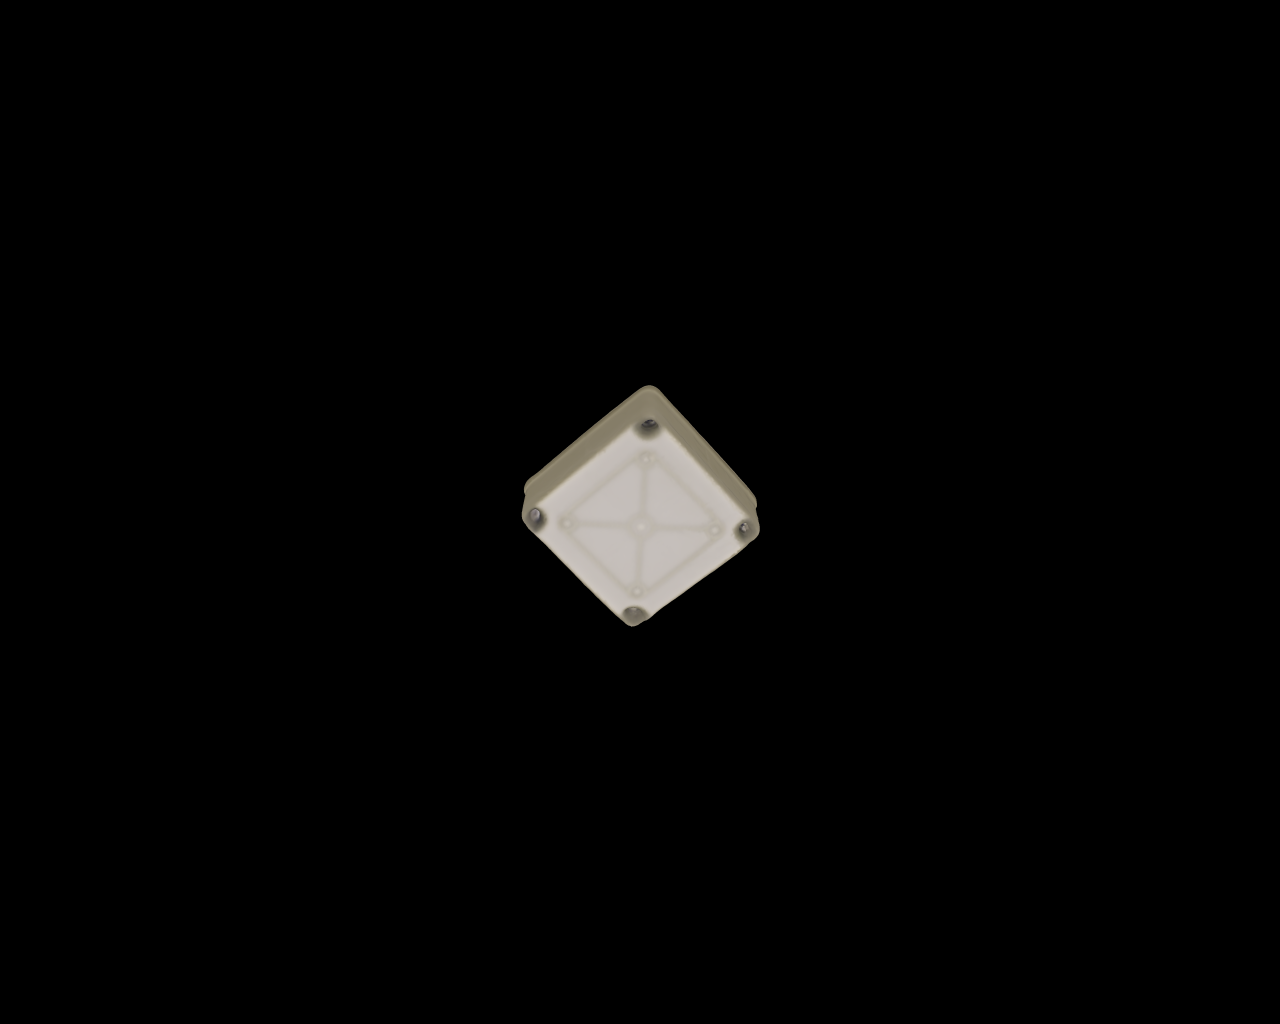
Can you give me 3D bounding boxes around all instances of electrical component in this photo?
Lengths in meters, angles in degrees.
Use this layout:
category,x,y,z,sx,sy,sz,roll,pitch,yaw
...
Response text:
category,x,y,z,sx,sy,sz,roll,pitch,yaw
electrical component,0.001,-0.003,0.650,0.108,0.108,0.056,-38,20,16
